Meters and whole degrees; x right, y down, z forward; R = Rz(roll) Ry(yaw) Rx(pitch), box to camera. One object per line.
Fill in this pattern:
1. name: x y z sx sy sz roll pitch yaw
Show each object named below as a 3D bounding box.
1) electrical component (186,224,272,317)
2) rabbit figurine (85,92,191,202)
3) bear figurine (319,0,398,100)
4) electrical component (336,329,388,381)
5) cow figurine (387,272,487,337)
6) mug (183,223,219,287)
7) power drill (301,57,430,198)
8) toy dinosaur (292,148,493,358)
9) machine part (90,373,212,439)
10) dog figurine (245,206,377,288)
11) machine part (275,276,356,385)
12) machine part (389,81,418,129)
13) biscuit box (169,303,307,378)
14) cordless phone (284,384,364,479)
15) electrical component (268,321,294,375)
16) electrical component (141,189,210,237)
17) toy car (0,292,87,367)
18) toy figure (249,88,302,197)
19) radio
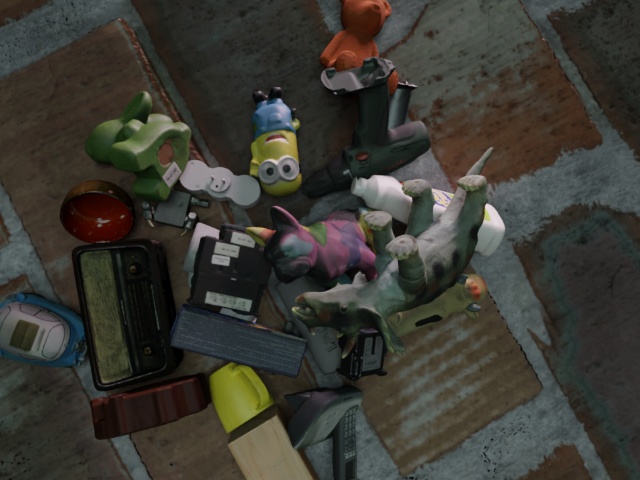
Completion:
1. electrical component: -0.135 0.045 0.830 0.115 0.058 0.134 16 83 -22
2. rabbit figurine: -0.307 -0.163 0.876 0.170 0.121 0.159 16 69 24
3. bear figurine: 0.077 -0.346 0.923 0.120 0.132 0.195 18 88 -23
4. electrical component: 0.069 0.150 0.828 0.075 0.048 0.119 5 96 -37
5. cow figurine: 0.180 0.102 0.880 0.195 0.127 0.085 -19 89 -3
6. mug: -0.167 0.037 0.886 0.107 0.081 0.109 16 79 -10
7. power drill: 0.060 -0.175 0.871 0.232 0.086 0.207 -17 127 1
8. toy dinosaur: 0.154 0.024 0.781 0.405 0.131 0.191 -31 131 -30
9. machine part: -0.253 0.246 0.815 0.179 0.179 0.056 -13 82 -5
10. dog figurine: -0.002 -0.003 0.831 0.219 0.108 0.191 29 51 -28
11. machine part: -0.003 0.131 0.887 0.079 0.079 0.243 -28 86 -6
12. machine part: 0.123 -0.215 0.950 0.084 0.039 0.138 22 94 3
13. biscuit box: -0.126 0.154 0.828 0.203 0.059 0.062 17 85 -10
14. cordless phone: 0.012 0.323 0.833 0.089 0.146 0.184 -9 78 28
15. electrical component: -0.081 0.176 0.906 0.063 0.021 0.094 22 83 -1
16. electrical component: -0.247 -0.048 0.905 0.102 0.045 0.078 20 85 -2
17. toy car: -0.449 0.147 0.843 0.162 0.103 0.109 20 84 0
18. toy figure: -0.072 -0.163 0.914 0.082 0.089 0.180 -16 74 23
19. radio: -0.304 0.113 0.863 0.131 0.073 0.229 -10 91 -5
